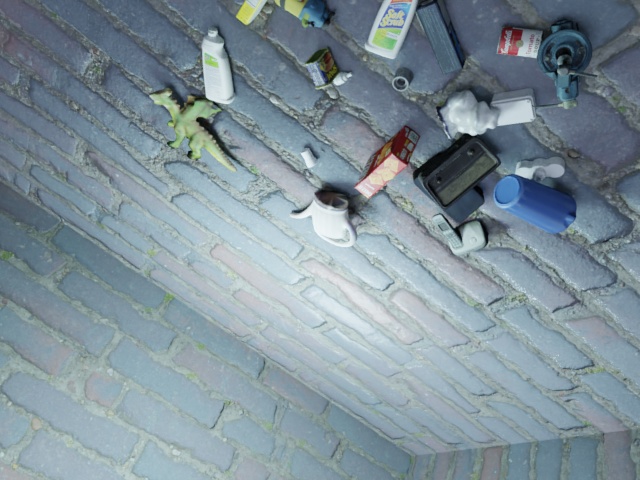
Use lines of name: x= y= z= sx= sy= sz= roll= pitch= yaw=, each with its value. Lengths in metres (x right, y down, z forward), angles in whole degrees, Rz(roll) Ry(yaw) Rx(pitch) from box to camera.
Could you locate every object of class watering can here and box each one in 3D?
watering can: x=0.006 y=-0.101 z=2.016 sx=0.351 sy=0.105 sz=0.219 roll=28 pitch=134 yaw=31

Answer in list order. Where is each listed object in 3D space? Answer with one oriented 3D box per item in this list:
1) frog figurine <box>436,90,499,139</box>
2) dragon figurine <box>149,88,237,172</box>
frog figurine: x=0.432 y=-0.364 z=1.473 sx=0.159 sy=0.125 sz=0.135 roll=-6 pitch=114 yaw=35
dragon figurine: x=-0.451 y=-0.430 z=1.935 sx=0.408 sy=0.125 sz=0.238 roll=27 pitch=134 yaw=-15
